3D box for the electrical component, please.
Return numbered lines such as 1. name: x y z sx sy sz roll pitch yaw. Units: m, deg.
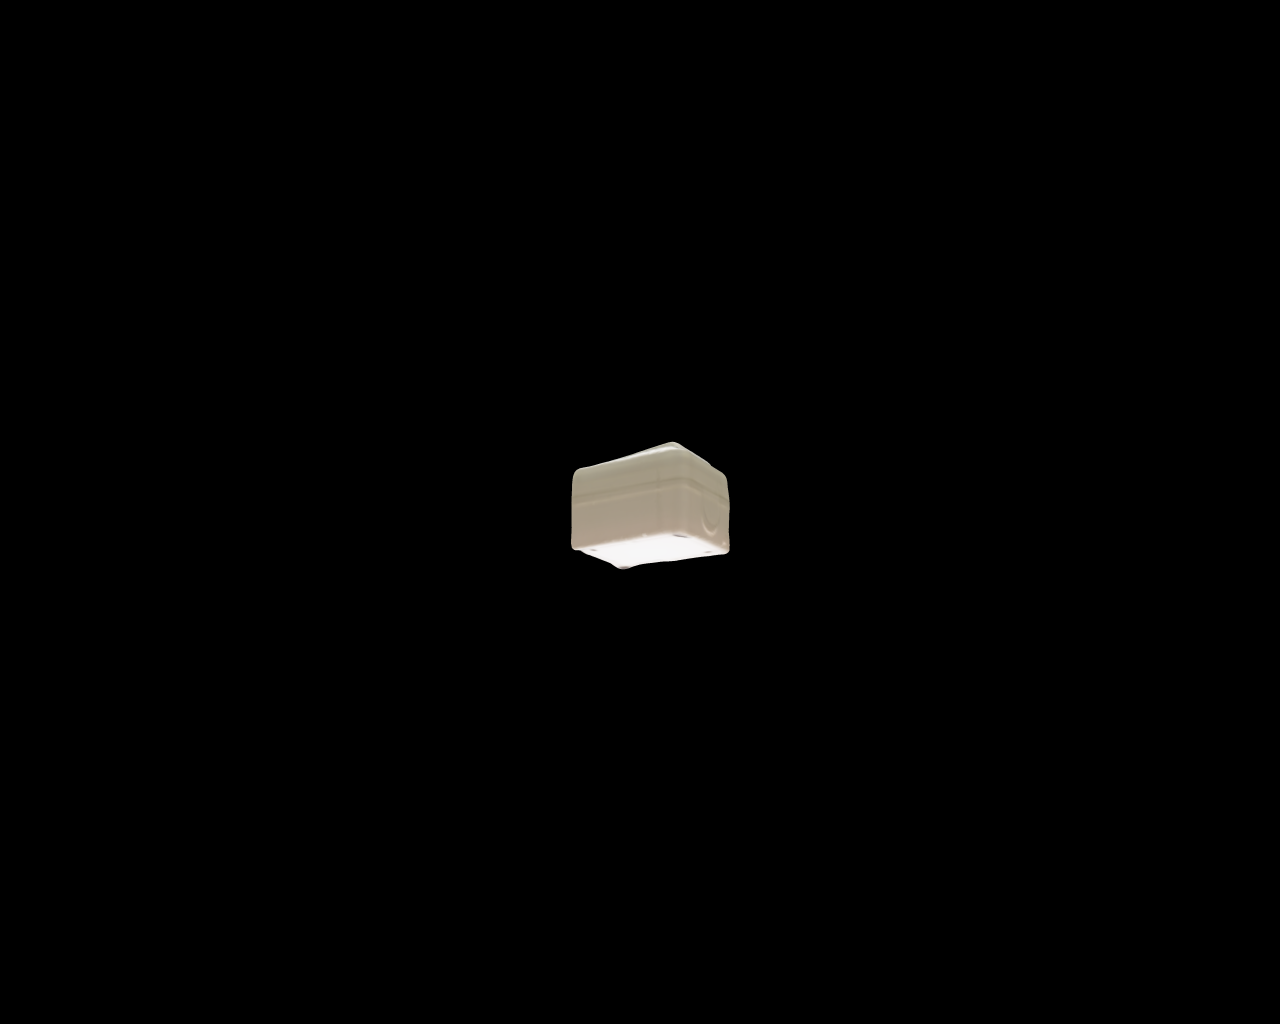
1. electrical component: 0.001 -0.003 0.650 0.096 0.061 0.061 -9 -19 29
